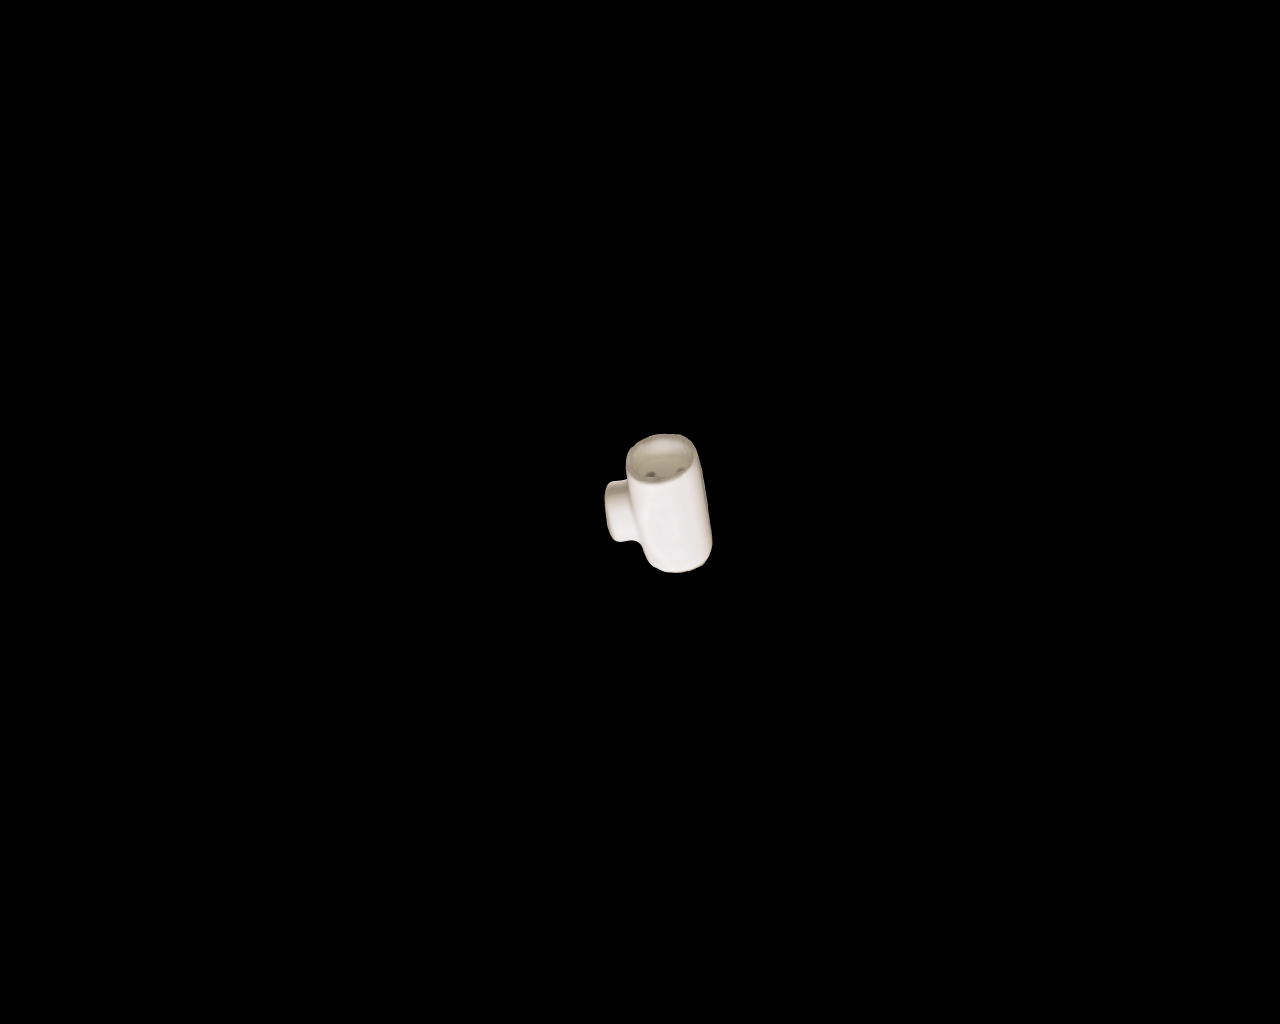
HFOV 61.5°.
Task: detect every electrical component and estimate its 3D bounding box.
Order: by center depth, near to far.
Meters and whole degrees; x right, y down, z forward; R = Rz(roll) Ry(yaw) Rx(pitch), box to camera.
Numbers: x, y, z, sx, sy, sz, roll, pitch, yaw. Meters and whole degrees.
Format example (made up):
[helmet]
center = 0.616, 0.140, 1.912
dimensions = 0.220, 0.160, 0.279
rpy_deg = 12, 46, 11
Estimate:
[electrical component]
center = 0.001, -0.003, 0.650
dimensions = 0.079, 0.077, 0.044
rpy_deg = -7, 43, 7
